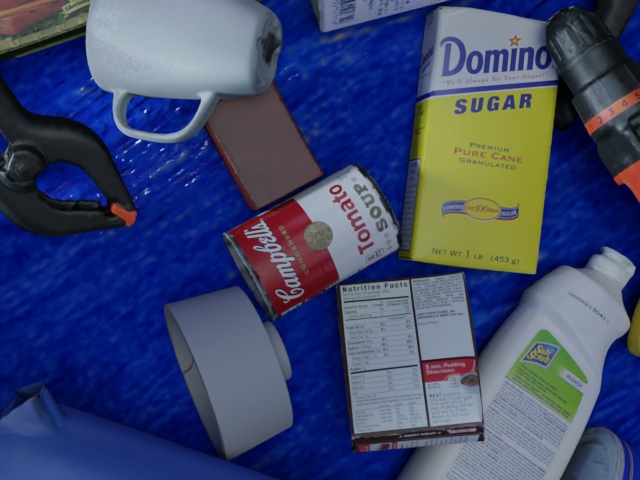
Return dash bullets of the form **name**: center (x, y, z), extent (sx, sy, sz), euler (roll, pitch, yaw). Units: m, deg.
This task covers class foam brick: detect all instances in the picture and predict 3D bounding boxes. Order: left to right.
- **foam brick**: center (-0.041, -0.064, 0.715), extent (0.053, 0.051, 0.078), euler (-29, 96, -7)

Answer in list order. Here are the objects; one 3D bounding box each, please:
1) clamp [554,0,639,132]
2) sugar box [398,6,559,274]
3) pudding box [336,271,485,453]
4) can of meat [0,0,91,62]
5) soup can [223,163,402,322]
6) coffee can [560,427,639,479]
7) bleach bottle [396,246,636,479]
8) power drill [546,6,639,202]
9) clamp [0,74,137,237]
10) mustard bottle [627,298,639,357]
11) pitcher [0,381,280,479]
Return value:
- **clamp**: center (0.241, -0.182, 0.766), extent (0.164, 0.036, 0.210), euler (-1, 91, -13)
- **sugar box**: center (0.112, -0.068, 0.743), extent (0.093, 0.048, 0.176), euler (6, 92, -10)
- **pudding box**: center (0.059, 0.081, 0.714), extent (0.090, 0.039, 0.113), euler (-6, 62, 3)
- **can of meat**: center (-0.186, -0.167, 0.686), extent (0.102, 0.057, 0.084), euler (-21, 98, -8)
- **soup can**: center (-0.005, 0.001, 0.715), extent (0.102, 0.068, 0.068), euler (-29, 96, -9)
- **coffee can**: center (0.227, 0.208, 0.742), extent (0.140, 0.103, 0.103), euler (32, 86, -9)
- **bleach bottle**: center (0.147, 0.119, 0.747), extent (0.102, 0.068, 0.251), euler (36, 84, -10)
- **power drill**: center (0.264, -0.106, 0.718), extent (0.187, 0.057, 0.184), euler (-29, 84, -12)
- **clamp**: center (-0.191, -0.061, 0.675), extent (0.171, 0.039, 0.120), euler (16, 110, -27)
- **mustard bottle**: center (0.285, -0.001, 0.766), extent (0.096, 0.058, 0.191), euler (14, 89, -23)
- **pitcher**: center (-0.096, 0.193, 0.642), extent (0.242, 0.149, 0.145), euler (18, 65, -4)
